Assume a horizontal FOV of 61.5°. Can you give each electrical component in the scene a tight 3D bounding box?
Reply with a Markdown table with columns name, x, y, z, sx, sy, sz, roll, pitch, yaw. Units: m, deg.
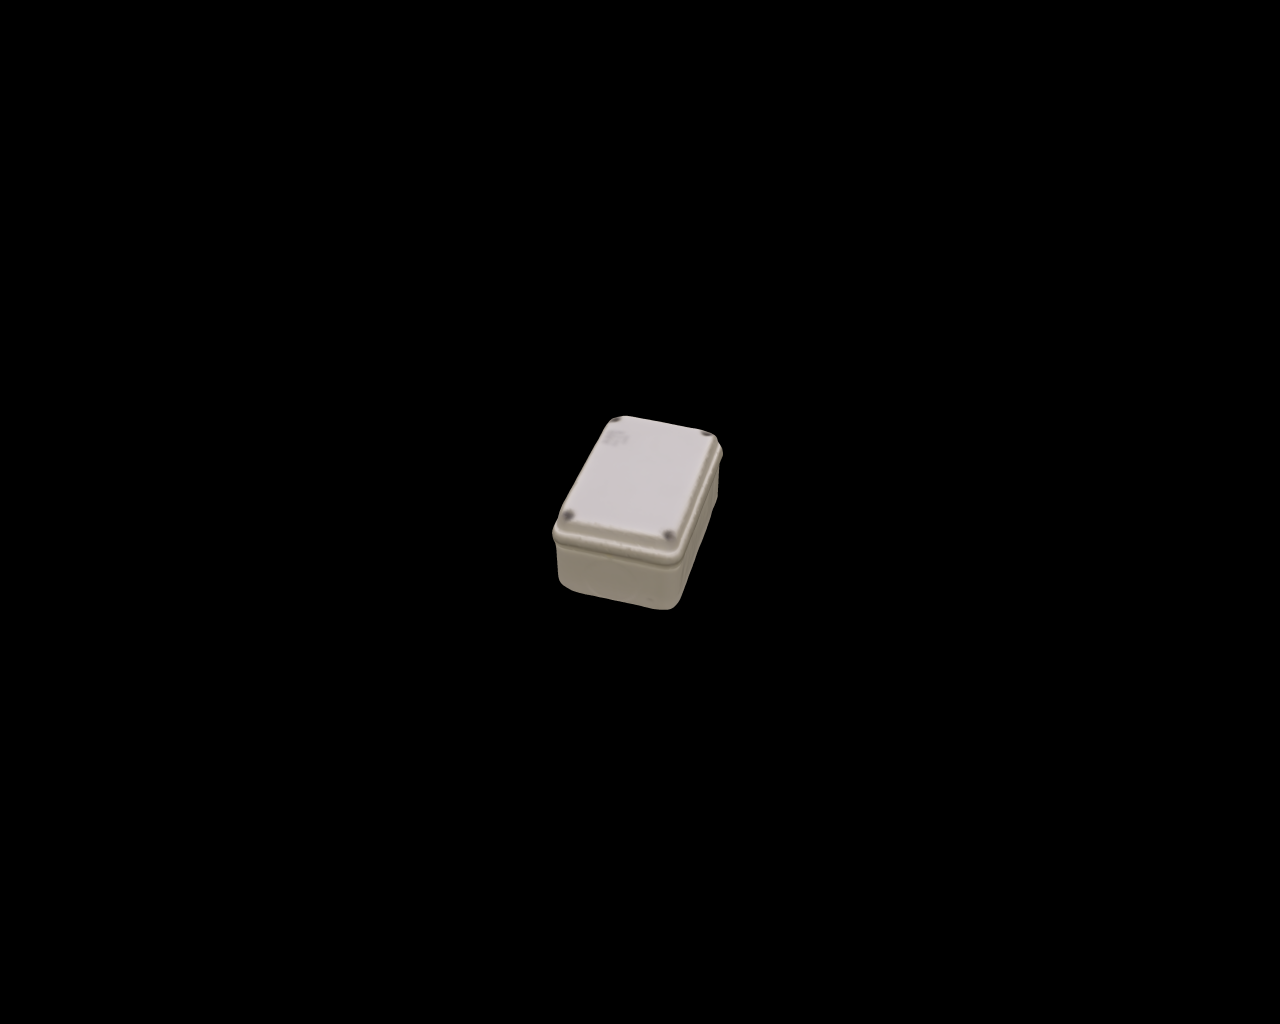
| name | x | y | z | sx | sy | sz | roll | pitch | yaw |
| --- | --- | --- | --- | --- | --- | --- | --- | --- | --- |
| electrical component | 0.001 | -0.003 | 0.650 | 0.078 | 0.057 | 0.113 | 11 | 43 | 12 |
